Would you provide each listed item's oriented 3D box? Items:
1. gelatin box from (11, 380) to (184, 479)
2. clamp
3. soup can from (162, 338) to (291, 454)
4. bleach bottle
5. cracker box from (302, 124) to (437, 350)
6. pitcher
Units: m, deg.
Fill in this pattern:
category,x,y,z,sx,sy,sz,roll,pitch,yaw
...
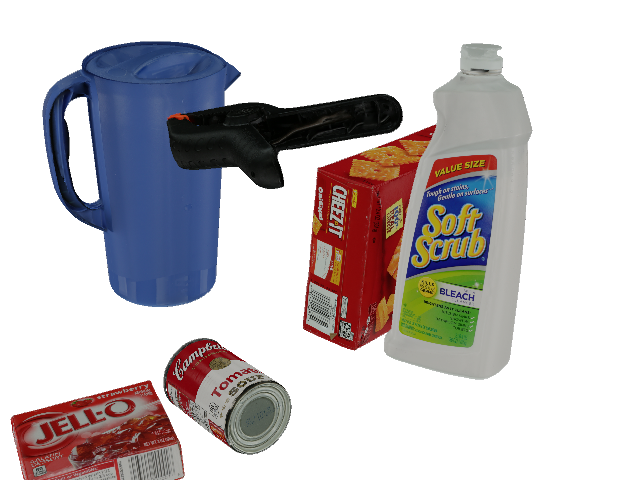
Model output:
category,x,y,z,sx,sy,sz,roll,pitch,yaw
gelatin box,-0.133,0.121,0.632,0.089,0.030,0.073,-12,26,-18
clamp,-0.046,-0.063,0.677,0.172,0.039,0.120,0,17,38
soup can,-0.081,0.134,0.921,0.068,0.068,0.102,0,16,-40
bleach bottle,0.107,-0.024,0.821,0.103,0.251,0.068,12,20,29
cracker box,0.080,-0.009,1.015,0.072,0.164,0.213,23,30,33
pitcher,-0.165,-0.061,1.025,0.149,0.243,0.144,9,27,14
